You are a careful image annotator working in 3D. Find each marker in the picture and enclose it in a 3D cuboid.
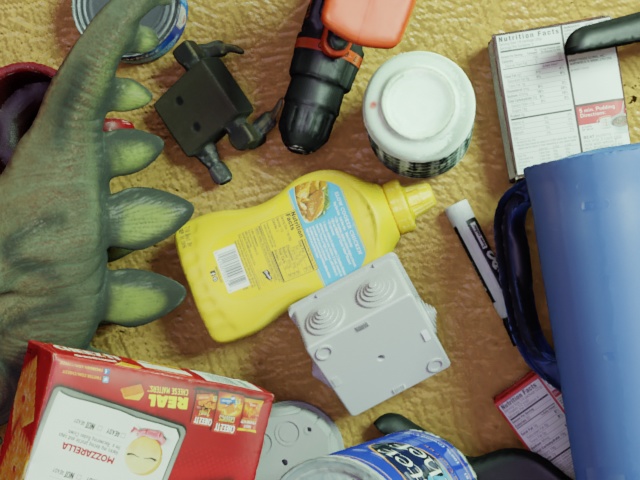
[{"bbox_3d":[0.129,0.027,0.800,0.020,0.020,0.121,-27,86,4],"label":"marker"}]

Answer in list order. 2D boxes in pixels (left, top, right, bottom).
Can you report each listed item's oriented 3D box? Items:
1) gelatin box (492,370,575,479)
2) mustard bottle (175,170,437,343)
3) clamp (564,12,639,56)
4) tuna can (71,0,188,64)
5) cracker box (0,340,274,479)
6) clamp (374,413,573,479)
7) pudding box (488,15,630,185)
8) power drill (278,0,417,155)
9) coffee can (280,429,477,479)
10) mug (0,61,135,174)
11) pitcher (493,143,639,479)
[{"bbox_3d":[0.182,0.133,0.786,0.073,0.030,0.089,-37,85,5],"label":"gelatin box"},{"bbox_3d":[-0.005,0.001,0.796,0.191,0.058,0.096,-22,81,5],"label":"mustard bottle"},{"bbox_3d":[0.295,-0.145,0.770,0.210,0.036,0.164,-43,102,-8],"label":"clamp"},{"bbox_3d":[-0.147,-0.181,0.830,0.086,0.033,0.086,0,88,6],"label":"tuna can"},{"bbox_3d":[-0.138,0.188,0.724,0.164,0.072,0.214,15,87,-29],"label":"cracker box"},{"bbox_3d":[0.113,0.180,0.775,0.172,0.039,0.120,-10,90,19],"label":"clamp"},{"bbox_3d":[0.178,-0.103,0.791,0.090,0.039,0.113,-8,85,5],"label":"pudding box"},{"bbox_3d":[0.019,-0.154,0.737,0.057,0.188,0.184,16,87,-9],"label":"power drill"},{"bbox_3d":[0.038,0.186,0.712,0.103,0.140,0.103,-1,87,27],"label":"coffee can"},{"bbox_3d":[-0.197,-0.082,0.808,0.117,0.081,0.093,-3,88,6],"label":"mug"},{"bbox_3d":[0.205,0.059,0.708,0.145,0.149,0.243,-6,90,-1],"label":"pitcher"}]
